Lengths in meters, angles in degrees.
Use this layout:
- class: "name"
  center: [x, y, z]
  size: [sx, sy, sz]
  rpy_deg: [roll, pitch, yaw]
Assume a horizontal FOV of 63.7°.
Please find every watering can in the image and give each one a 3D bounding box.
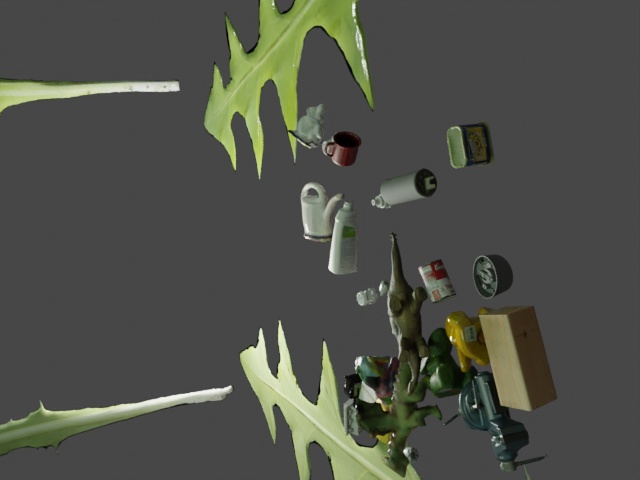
- class: "watering can"
  center: [0.006, -0.095, 1.878]
  size: [0.350, 0.104, 0.222]
  rpy_deg: [-156, 59, -64]

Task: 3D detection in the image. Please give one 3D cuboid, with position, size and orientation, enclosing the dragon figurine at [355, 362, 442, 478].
- class: "dragon figurine"
  center: [0.216, 0.480, 1.515]
  size: [0.121, 0.244, 0.411]
  rpy_deg: [163, 95, -68]

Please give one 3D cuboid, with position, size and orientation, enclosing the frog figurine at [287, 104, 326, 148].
- class: "frog figurine"
  center: [-0.022, -0.421, 1.874]
  size: [0.158, 0.121, 0.140]
  rpy_deg: [-51, 33, 10]
